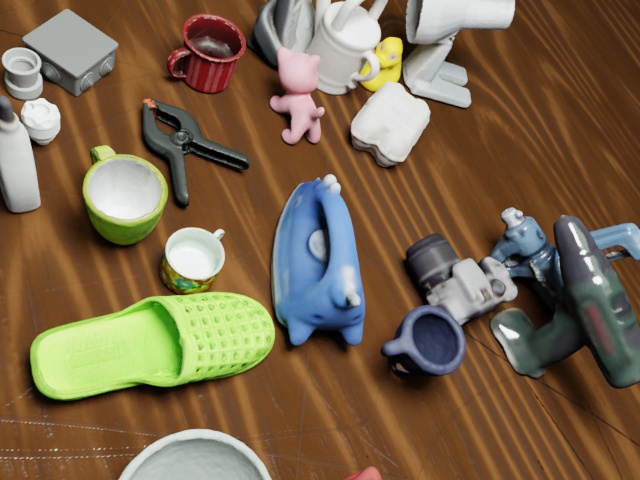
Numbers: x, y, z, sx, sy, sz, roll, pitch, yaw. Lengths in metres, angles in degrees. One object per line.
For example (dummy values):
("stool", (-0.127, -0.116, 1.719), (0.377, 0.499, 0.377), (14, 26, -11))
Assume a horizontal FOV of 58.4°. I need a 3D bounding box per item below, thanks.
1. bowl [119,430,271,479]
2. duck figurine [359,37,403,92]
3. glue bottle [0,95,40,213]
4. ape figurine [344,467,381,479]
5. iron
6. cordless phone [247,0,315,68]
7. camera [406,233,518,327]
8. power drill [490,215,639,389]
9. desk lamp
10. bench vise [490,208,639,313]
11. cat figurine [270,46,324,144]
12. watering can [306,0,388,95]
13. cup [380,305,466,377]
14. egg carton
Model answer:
("bowl", (-0.131, 0.283, 0.579), (0.168, 0.074, 0.167), (11, 59, -18))
("duck figurine", (0.117, -0.321, 1.012), (0.077, 0.086, 0.105), (42, 55, 3))
("glue bottle", (-0.343, -0.102, 0.637), (0.037, 0.173, 0.078), (-19, 72, -30))
("ape figurine", (0.056, 0.294, 0.644), (0.076, 0.092, 0.078), (24, 56, -9))
("iron", (0.007, 0.003, 0.752), (0.119, 0.141, 0.258), (4, 62, -22))
("cordless phone", (-0.037, -0.382, 0.917), (0.094, 0.185, 0.148), (28, 56, -7))
("camera", (0.199, 0.052, 0.834), (0.143, 0.100, 0.136), (-20, 72, -31))
("power drill", (0.338, 0.106, 0.799), (0.076, 0.208, 0.229), (-19, 72, -30))
("desk lamp", (0.222, -0.358, 1.000), (0.204, 0.213, 0.118), (10, 60, -18))
("bench vise", (0.369, 0.025, 0.850), (0.207, 0.219, 0.121), (26, 56, -8))
("cat figurine", (-0.028, -0.229, 0.878), (0.067, 0.117, 0.127), (-14, 69, -29))
("watering can", (0.041, -0.341, 0.923), (0.173, 0.193, 0.101), (38, 55, 0))
("cup", (0.119, 0.145, 0.751), (0.118, 0.095, 0.091), (-7, 66, -26))
("egg carton", (0.117, -0.195, 0.952), (0.107, 0.069, 0.150), (35, 55, -3))
